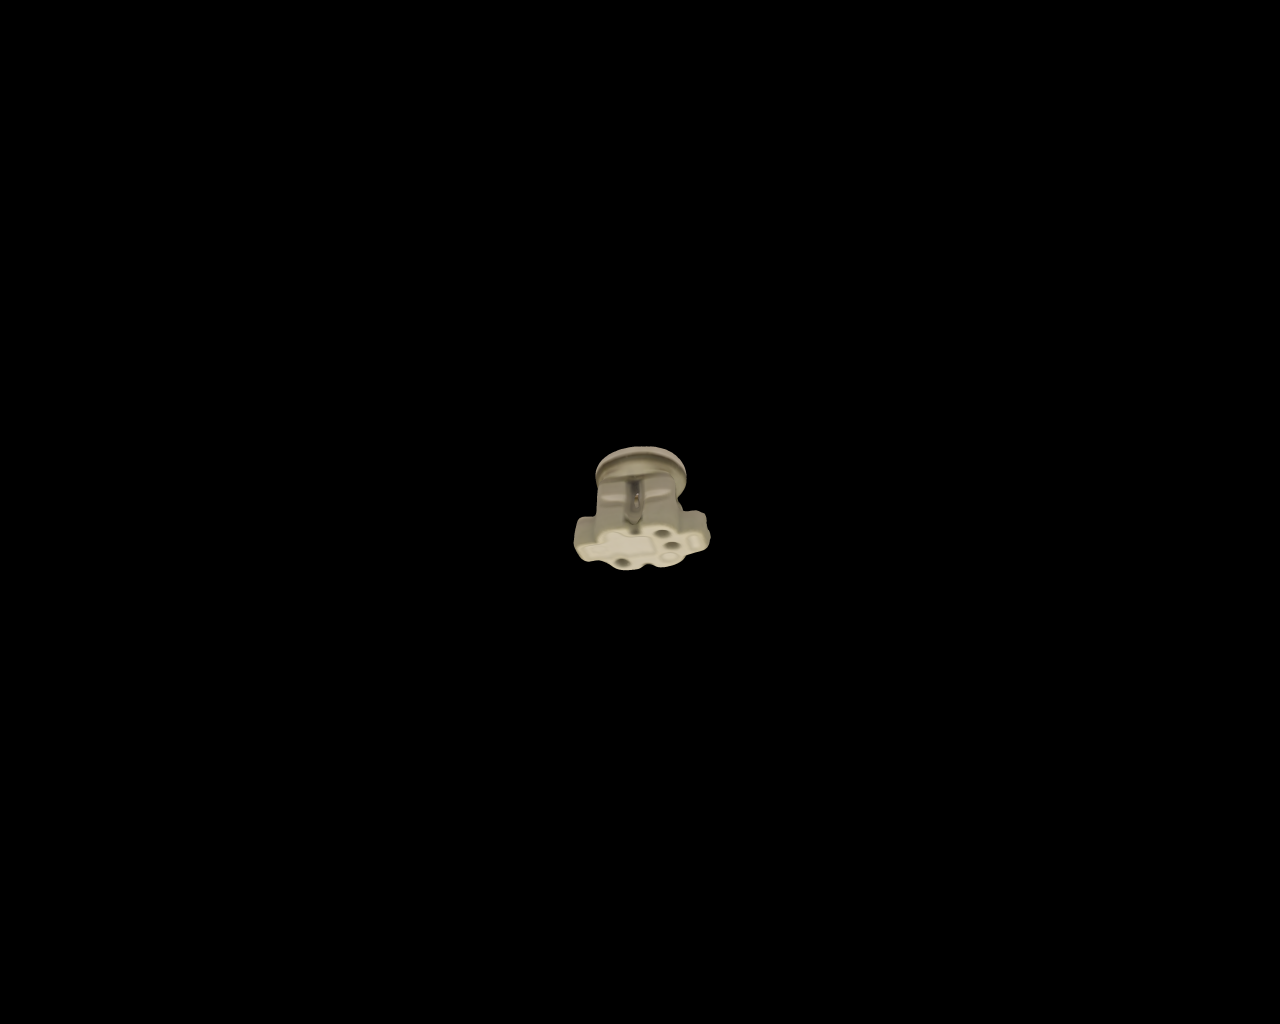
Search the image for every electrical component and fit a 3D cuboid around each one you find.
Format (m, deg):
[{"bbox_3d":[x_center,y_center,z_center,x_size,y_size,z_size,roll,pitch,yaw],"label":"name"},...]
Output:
[{"bbox_3d":[0.001,-0.003,0.650,0.078,0.057,0.058,-6,-32,9],"label":"electrical component"}]
